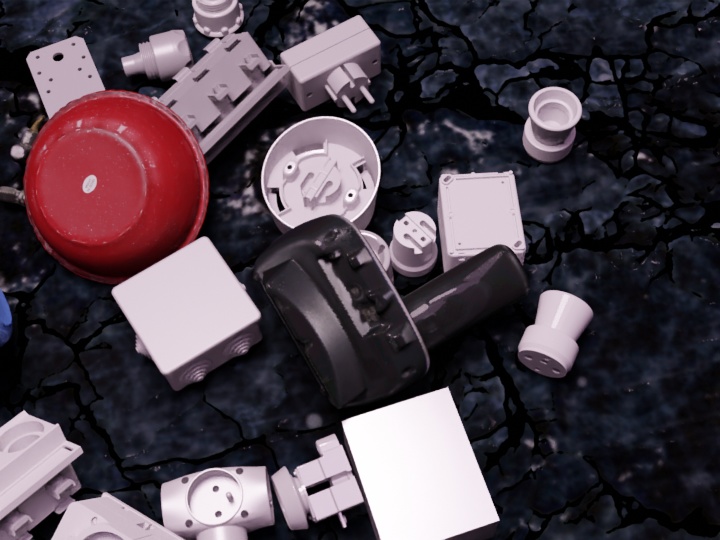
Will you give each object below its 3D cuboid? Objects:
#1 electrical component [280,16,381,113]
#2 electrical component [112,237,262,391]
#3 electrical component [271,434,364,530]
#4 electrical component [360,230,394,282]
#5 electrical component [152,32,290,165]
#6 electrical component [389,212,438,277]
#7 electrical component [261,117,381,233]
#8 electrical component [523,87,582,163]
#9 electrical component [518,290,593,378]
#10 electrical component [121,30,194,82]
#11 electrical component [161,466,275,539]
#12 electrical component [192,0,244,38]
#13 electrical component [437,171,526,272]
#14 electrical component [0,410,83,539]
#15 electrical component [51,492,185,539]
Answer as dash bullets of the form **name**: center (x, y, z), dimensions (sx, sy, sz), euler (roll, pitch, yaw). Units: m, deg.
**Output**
- **electrical component**: center (-0.016, -0.171, 0.961), dimensions (0.083, 0.047, 0.075), euler (-29, 66, -12)
- **electrical component**: center (-0.135, 0.036, 0.858), dimensions (0.100, 0.048, 0.099), euler (-31, 66, -14)
- **electrical component**: center (-0.032, 0.162, 0.793), dimensions (0.055, 0.048, 0.066), euler (-20, 77, -11)
- **electrical component**: center (0.000, 0.000, 0.873), dimensions (0.055, 0.047, 0.055), euler (-1, 63, 1)
- **electrical component**: center (-0.130, -0.147, 0.936), dimensions (0.121, 0.063, 0.079), euler (-48, 31, -20)
- **electrical component**: center (0.044, -0.022, 0.884), dimensions (0.040, 0.046, 0.040), euler (0, 62, 1)
- **electrical component**: center (-0.032, -0.070, 0.900), dimensions (0.099, 0.064, 0.099), euler (-1, 63, 1)
- **electrical component**: center (0.165, -0.124, 0.927), dimensions (0.045, 0.055, 0.045), euler (-1, 63, 1)
- **electrical component**: center (0.153, 0.051, 0.845), dimensions (0.045, 0.045, 0.055), euler (22, 66, 12)
- **electrical component**: center (-0.184, -0.191, 0.978), dimensions (0.062, 0.043, 0.043), euler (-15, 64, -5)
- **electrical component**: center (-0.101, 0.188, 0.783), dimensions (0.077, 0.044, 0.079), euler (-9, 63, -3)
- **electrical component**: center (-0.134, -0.250, 0.995), dimensions (0.048, 0.062, 0.048), euler (-1, 63, 1)
- **electrical component**: center (0.098, -0.036, 0.885), dimensions (0.062, 0.061, 0.096), euler (-3, 56, 0)
- **electrical component**: center (-0.263, 0.165, 0.765), dimensions (0.079, 0.063, 0.121), euler (11, 38, 38)
- **electrical component**: center (-0.134, 0.244, 0.726), dimensions (0.186, 0.060, 0.105), euler (27, 89, 14)
